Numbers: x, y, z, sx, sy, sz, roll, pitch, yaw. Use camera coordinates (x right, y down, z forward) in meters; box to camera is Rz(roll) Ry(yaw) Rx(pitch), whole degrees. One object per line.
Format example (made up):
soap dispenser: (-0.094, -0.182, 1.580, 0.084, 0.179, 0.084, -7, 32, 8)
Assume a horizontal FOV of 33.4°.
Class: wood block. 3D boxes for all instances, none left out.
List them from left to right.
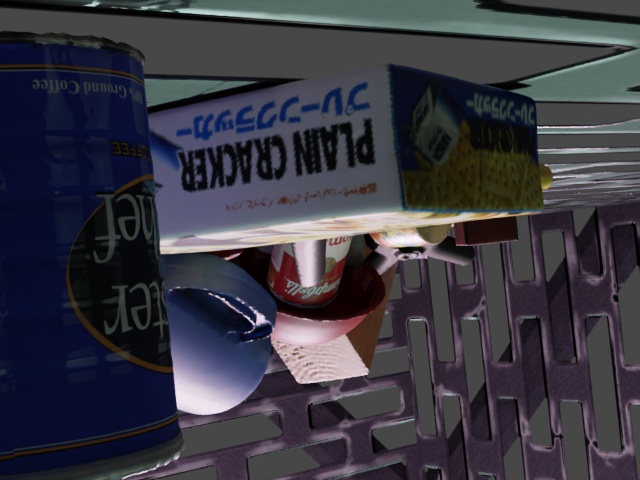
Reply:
wood block: (0.020, 0.049, 1.187, 0.090, 0.090, 0.206, -12, -143, 28)

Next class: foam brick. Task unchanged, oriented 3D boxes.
foam brick: (0.156, -0.035, 1.026, 0.051, 0.078, 0.053, -7, 180, -3)

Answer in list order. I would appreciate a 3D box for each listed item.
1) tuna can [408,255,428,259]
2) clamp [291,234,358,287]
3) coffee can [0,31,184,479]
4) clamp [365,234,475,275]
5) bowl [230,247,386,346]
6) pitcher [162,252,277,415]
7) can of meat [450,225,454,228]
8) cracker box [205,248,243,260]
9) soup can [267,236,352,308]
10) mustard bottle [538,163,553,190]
tuna can: (0.102, -0.021, 1.201, 0.034, 0.086, 0.086, -4, 179, 5)
clamp: (-0.029, -0.029, 0.713, 0.164, 0.036, 0.210, 24, 155, -19)
coffee can: (-0.105, 0.009, 0.367, 0.103, 0.140, 0.103, -6, 179, 0)
clamp: (0.098, 0.000, 1.067, 0.120, 0.039, 0.171, -12, 162, 0)
bowl: (-0.021, 0.055, 1.033, 0.162, 0.055, 0.162, 10, -153, -5)
pitcher: (-0.115, 0.052, 0.764, 0.145, 0.149, 0.242, -43, 153, 1)
can of meat: (0.131, -0.041, 1.114, 0.101, 0.057, 0.084, -5, 177, -36)
cracker box: (-0.183, -0.006, 0.908, 0.213, 0.072, 0.164, -5, 177, -12)
soup can: (-0.006, 0.001, 0.954, 0.068, 0.102, 0.068, 9, -143, -7)
mustard bottle: (0.094, -0.043, 0.811, 0.191, 0.058, 0.096, -6, 174, -24)
